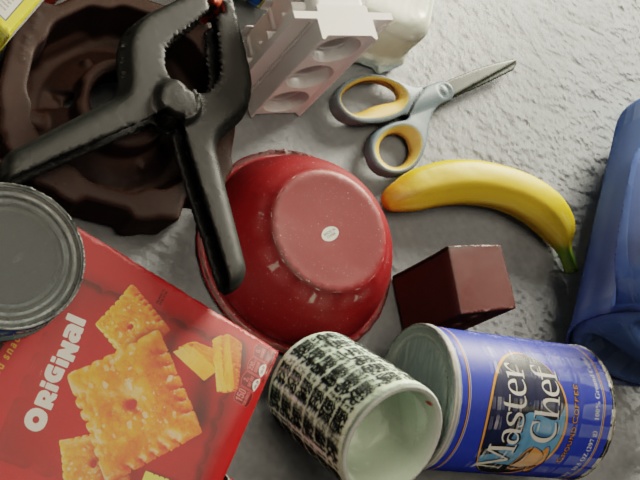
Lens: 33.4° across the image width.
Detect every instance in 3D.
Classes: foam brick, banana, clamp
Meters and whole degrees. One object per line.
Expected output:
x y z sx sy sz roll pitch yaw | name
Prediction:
0.100 0.039 0.802 0.052 0.078 0.051 -2 73 -29 | foam brick
0.140 -0.031 0.872 0.197 0.037 0.069 18 63 -22 | banana
-0.090 -0.075 0.695 0.164 0.036 0.209 34 59 -17 | clamp

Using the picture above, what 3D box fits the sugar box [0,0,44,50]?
-0.192 -0.210 0.685 0.093 0.048 0.176 40 56 -17 | sugar box

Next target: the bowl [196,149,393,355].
-0.005 0.001 0.772 0.161 0.055 0.162 9 69 -25 | bowl

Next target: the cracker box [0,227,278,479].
-0.151 0.089 0.651 0.213 0.072 0.164 33 60 -14 | cracker box

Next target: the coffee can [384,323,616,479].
0.126 0.119 0.773 0.140 0.103 0.103 10 69 -26 | coffee can

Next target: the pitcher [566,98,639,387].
0.286 -0.010 0.887 0.145 0.149 0.242 22 60 -8 | pitcher

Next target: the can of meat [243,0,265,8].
-0.058 -0.226 0.795 0.083 0.102 0.057 23 64 -23 | can of meat

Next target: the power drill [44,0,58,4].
-0.223 -0.278 0.748 0.187 0.057 0.184 32 61 -15 | power drill

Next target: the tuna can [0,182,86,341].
-0.178 0.013 0.601 0.086 0.034 0.086 9 68 -24 | tuna can

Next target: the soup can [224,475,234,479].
-0.034 0.202 0.678 0.102 0.069 0.068 32 61 -16 | soup can

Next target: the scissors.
0.099 -0.103 0.888 0.201 0.016 0.096 -8 78 -30 | scissors
